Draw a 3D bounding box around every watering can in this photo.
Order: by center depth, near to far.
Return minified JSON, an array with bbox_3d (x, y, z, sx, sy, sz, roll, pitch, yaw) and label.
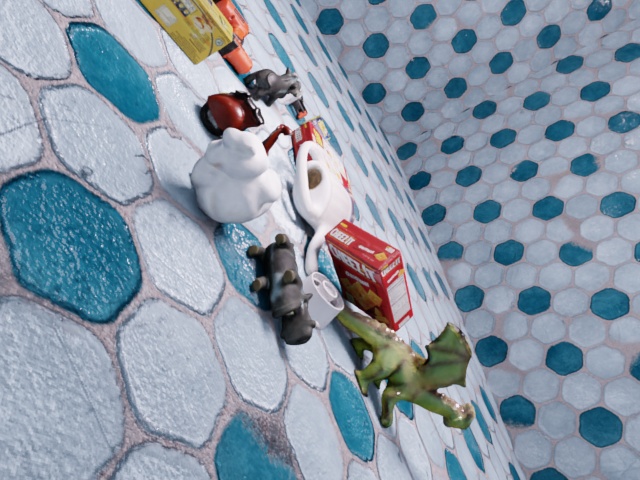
[{"bbox_3d":[0.004,-0.060,1.198,0.221,0.103,0.354,38,43,-56],"label":"watering can"}]

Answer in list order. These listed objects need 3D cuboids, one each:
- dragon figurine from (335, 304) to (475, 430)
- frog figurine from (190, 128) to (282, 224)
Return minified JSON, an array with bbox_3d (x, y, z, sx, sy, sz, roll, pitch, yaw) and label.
[{"bbox_3d":[0.183,0.230,1.043,0.408,0.241,0.124,62,21,-9],"label":"dragon figurine"},{"bbox_3d":[-0.119,-0.092,0.767,0.137,0.157,0.125,20,69,-19],"label":"frog figurine"}]
